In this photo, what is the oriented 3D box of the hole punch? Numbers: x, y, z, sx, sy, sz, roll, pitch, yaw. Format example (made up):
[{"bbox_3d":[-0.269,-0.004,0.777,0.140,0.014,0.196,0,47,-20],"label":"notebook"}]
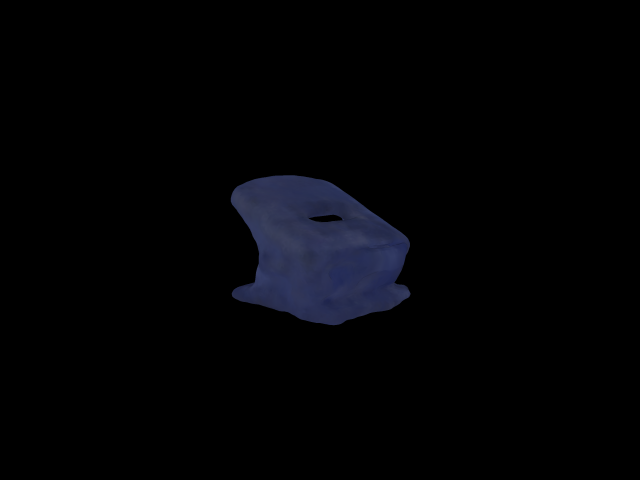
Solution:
[{"bbox_3d":[0.004,0.001,0.400,0.100,0.091,0.109,8,12,43],"label":"hole punch"}]
